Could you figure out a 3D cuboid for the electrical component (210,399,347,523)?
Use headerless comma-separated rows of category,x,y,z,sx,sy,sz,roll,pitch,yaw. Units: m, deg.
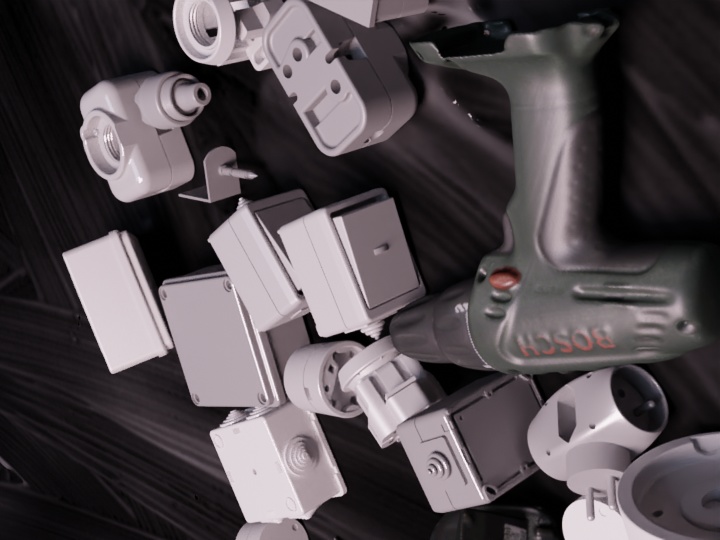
electrical component,-0.069,0.154,0.871,0.100,0.048,0.099,-23,90,49

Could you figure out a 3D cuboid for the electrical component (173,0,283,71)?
electrical component,-0.091,-0.174,0.744,0.058,0.057,0.078,-35,81,48

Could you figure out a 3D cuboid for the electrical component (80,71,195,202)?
electrical component,-0.183,-0.106,0.867,0.054,0.059,0.095,-18,94,48

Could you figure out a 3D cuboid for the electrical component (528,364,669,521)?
electrical component,0.137,0.105,0.621,0.077,0.043,0.079,-45,31,46

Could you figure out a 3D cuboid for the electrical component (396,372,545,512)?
electrical component,0.069,0.108,0.672,0.061,0.096,0.061,-29,85,50

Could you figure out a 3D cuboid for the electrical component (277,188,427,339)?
electrical component,0.000,0.000,0.722,0.061,0.062,0.096,-20,92,49

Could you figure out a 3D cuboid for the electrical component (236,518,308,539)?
electrical component,-0.048,0.271,0.898,0.074,0.052,0.138,-19,94,49

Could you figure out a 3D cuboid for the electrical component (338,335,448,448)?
electrical component,0.022,0.081,0.734,0.057,0.058,0.078,56,170,16

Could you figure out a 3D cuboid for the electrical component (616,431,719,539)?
electrical component,0.191,0.136,0.553,0.108,0.108,0.060,6,117,45

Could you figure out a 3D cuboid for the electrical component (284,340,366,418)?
electrical component,-0.023,0.079,0.787,0.047,0.055,0.055,-5,103,51

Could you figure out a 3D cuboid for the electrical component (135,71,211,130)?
electrical component,-0.140,-0.131,0.824,0.062,0.043,0.043,0,107,44

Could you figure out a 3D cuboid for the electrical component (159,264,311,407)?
electrical component,-0.096,0.050,0.847,0.109,0.056,0.108,-8,101,48

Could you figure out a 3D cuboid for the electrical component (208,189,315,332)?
electrical component,-0.058,-0.015,0.774,0.061,0.062,0.096,-37,80,43

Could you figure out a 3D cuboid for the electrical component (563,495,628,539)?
electrical component,0.169,0.189,0.620,0.138,0.074,0.052,49,135,20

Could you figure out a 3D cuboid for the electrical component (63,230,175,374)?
electrical component,-0.200,0.027,0.911,0.109,0.056,0.108,167,81,-83

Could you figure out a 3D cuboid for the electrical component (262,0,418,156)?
electrical component,-0.010,-0.126,0.678,0.054,0.059,0.095,-38,78,48

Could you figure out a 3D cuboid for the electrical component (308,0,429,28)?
electrical component,0.001,-0.248,0.612,0.105,0.060,0.186,32,128,33
